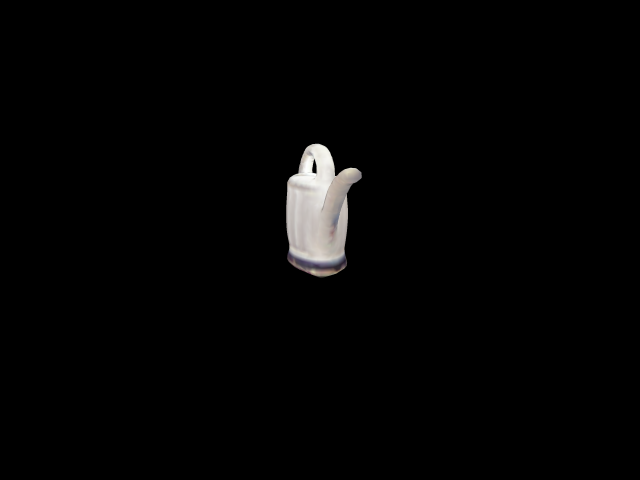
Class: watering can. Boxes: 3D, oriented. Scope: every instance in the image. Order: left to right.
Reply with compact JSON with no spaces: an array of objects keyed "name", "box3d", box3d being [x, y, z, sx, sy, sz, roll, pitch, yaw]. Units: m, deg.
[{"name":"watering can","box3d":[0.003,-0.043,0.850,0.104,0.222,0.351,-2,13,-11]}]
